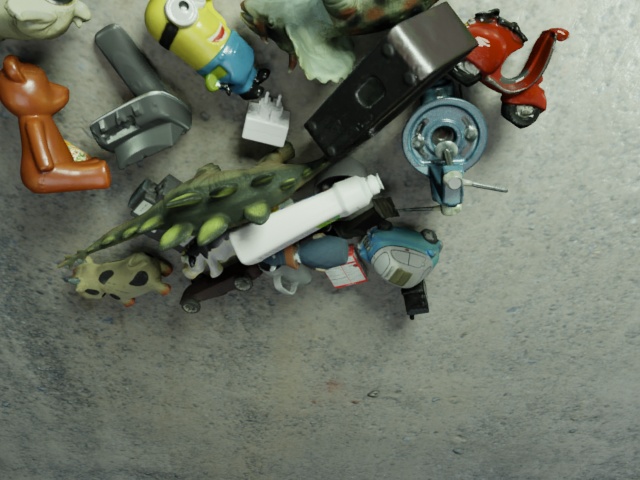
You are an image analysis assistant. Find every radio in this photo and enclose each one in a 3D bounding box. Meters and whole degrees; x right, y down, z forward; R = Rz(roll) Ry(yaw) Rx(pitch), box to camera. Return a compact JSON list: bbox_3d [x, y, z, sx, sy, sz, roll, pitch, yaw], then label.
[{"bbox_3d":[0.084,-0.199,0.711,0.073,0.131,0.229,52,141,-1],"label":"radio"}]

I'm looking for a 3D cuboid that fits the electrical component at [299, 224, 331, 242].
[{"bbox_3d":[-0.002,-0.002,1.004,0.045,0.078,0.102,16,132,20],"label":"electrical component"}]

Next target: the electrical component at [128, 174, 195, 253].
[{"bbox_3d":[-0.272,-0.051,0.966,0.134,0.058,0.115,34,125,-29],"label":"electrical component"}]

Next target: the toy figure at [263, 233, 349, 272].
[{"bbox_3d":[-0.029,0.024,0.943,0.155,0.064,0.057,-2,162,14],"label":"toy figure"}]

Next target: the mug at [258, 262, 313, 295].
[{"bbox_3d":[-0.057,0.056,1.039,0.081,0.109,0.107,-23,143,24],"label":"mug"}]

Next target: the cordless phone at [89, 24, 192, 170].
[{"bbox_3d":[-0.296,-0.212,0.803,0.147,0.089,0.184,-19,120,21],"label":"cordless phone"}]

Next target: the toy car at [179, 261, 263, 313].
[{"bbox_3d":[-0.198,0.088,1.080,0.202,0.089,0.053,-26,125,24],"label":"toy car"}]

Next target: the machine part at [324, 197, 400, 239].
[{"bbox_3d":[0.072,-0.031,0.946,0.084,0.039,0.139,6,153,-44],"label":"machine part"}]

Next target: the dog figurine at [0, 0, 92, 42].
[{"bbox_3d":[-0.416,-0.289,0.716,0.172,0.121,0.190,31,143,-22],"label":"dog figurine"}]

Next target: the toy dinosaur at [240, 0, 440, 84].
[{"bbox_3d":[0.089,-0.323,0.647,0.405,0.131,0.192,-21,149,11],"label":"toy dinosaur"}]

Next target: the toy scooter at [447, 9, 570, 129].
[{"bbox_3d":[0.259,-0.251,0.733,0.184,0.075,0.135,31,111,-15],"label":"toy scooter"}]

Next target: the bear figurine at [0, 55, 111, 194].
[{"bbox_3d":[-0.395,-0.170,0.795,0.132,0.120,0.195,-9,103,-29],"label":"bear figurine"}]

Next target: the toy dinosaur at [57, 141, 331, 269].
[{"bbox_3d":[-0.176,-0.057,0.837,0.472,0.198,0.105,-22,104,10],"label":"toy dinosaur"}]

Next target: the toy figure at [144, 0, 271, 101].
[{"bbox_3d":[-0.154,-0.262,0.733,0.089,0.082,0.180,-30,129,25],"label":"toy figure"}]

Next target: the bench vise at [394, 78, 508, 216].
[{"bbox_3d":[0.181,-0.109,0.780,0.129,0.241,0.223,2,120,4],"label":"bench vise"}]

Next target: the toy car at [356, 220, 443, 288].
[{"bbox_3d":[0.153,0.035,1.009,0.161,0.103,0.109,17,132,-18],"label":"toy car"}]

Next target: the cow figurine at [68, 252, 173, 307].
[{"bbox_3d":[-0.411,0.076,1.081,0.195,0.085,0.127,-16,139,20],"label":"cow figurine"}]

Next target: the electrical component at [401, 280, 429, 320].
[{"bbox_3d":[0.198,0.118,1.110,0.048,0.075,0.119,-11,129,15],"label":"electrical component"}]

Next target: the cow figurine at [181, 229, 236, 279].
[{"bbox_3d":[-0.209,0.016,1.024,0.167,0.068,0.098,-23,125,19],"label":"cow figurine"}]
